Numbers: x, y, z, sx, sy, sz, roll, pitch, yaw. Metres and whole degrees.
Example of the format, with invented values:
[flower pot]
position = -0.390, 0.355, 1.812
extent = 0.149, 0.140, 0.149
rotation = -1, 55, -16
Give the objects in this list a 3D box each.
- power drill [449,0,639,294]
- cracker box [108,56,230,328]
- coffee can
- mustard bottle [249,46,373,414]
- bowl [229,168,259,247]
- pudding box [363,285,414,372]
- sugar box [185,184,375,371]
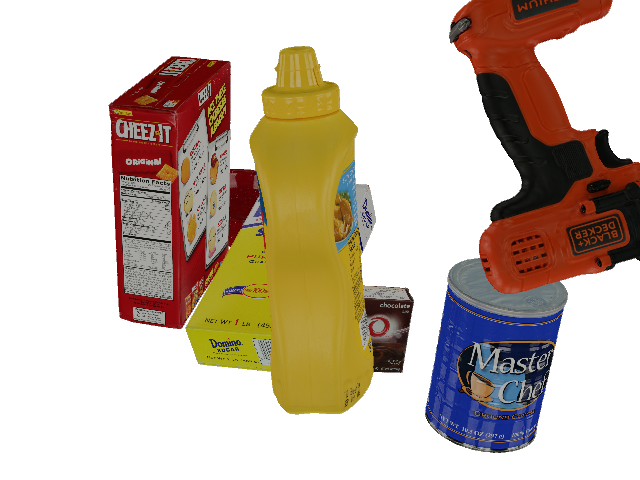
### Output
[power drill]
position = 0.171, -0.074, 0.669
extent = 0.184, 0.187, 0.057
rotation = -17, -2, -5
[cracker box]
position = -0.139, -0.049, 1.012
extent = 0.072, 0.214, 0.164
rotation = 7, 26, 10
[coffee can]
position = 0.153, 0.100, 0.941
extent = 0.103, 0.140, 0.103
rotation = 6, 24, -3
[mustard bottle]
position = -0.005, -0.009, 0.582
extent = 0.058, 0.192, 0.096
rotation = -1, 19, 9
[bowl]
position = -0.101, -0.035, 1.318
extent = 0.162, 0.055, 0.162
rotation = 5, 25, -2
[pudding box]
position = 0.037, 0.094, 1.142
extent = 0.113, 0.090, 0.039
rotation = 2, 26, -11
[sugar box]
position = -0.026, 0.022, 0.818
extent = 0.093, 0.048, 0.176
rotation = 3, 44, 20
